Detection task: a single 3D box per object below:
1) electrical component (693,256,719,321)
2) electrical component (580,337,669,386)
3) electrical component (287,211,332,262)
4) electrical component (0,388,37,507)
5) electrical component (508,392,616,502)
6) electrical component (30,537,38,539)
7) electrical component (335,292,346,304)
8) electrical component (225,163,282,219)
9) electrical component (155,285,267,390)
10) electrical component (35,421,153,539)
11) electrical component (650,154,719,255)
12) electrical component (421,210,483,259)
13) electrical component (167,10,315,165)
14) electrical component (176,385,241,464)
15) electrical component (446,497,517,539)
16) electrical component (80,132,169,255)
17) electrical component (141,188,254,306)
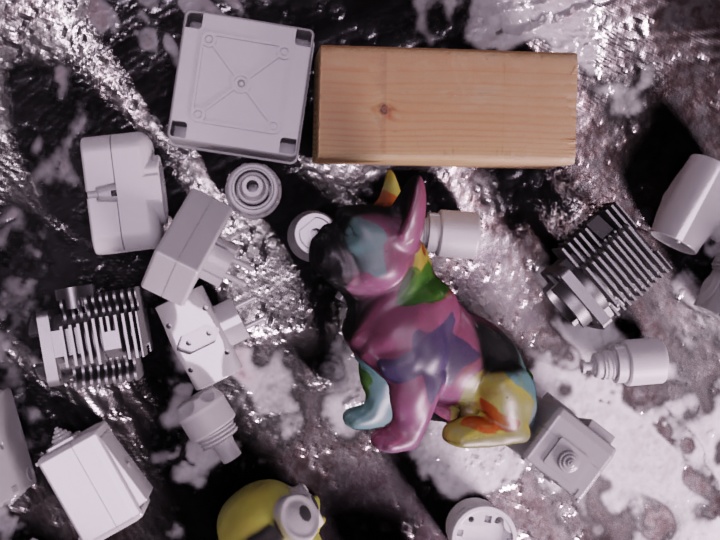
[{"bbox_3d":[0.330,0.025,0.918,0.080,0.080,0.051,28,93,-5],"label":"electrical component"},{"bbox_3d":[0.229,0.080,0.928,0.078,0.040,0.040,-4,91,-5],"label":"electrical component"},{"bbox_3d":[-0.038,-0.029,0.890,0.044,0.065,0.044,0,90,-4],"label":"electrical component"},{"bbox_3d":[-0.304,0.144,0.851,0.048,0.100,0.099,-15,92,8],"label":"electrical component"},{"bbox_3d":[0.167,0.145,0.894,0.062,0.096,0.061,38,86,-6],"label":"electrical component"},{"bbox_3d":[-0.258,0.259,0.856,0.062,0.096,0.061,23,88,-4],"label":"electrical component"},{"bbox_3d":[0.000,0.000,0.910,0.035,0.035,0.061,33,89,-5],"label":"electrical component"},{"bbox_3d":[-0.088,-0.067,0.887,0.048,0.062,0.048,0,90,-5],"label":"electrical component"},{"bbox_3d":[-0.117,0.048,0.894,0.079,0.043,0.077,-26,93,-5],"label":"electrical component"},{"bbox_3d":[-0.216,0.165,0.877,0.061,0.062,0.096,-29,93,-5],"label":"electrical component"},{"bbox_3d":[0.304,-0.048,0.932,0.079,0.044,0.077,29,87,-5],"label":"electrical component"},{"bbox_3d":[0.067,-0.031,0.913,0.078,0.040,0.040,4,90,-5],"label":"electrical component"},{"bbox_3d":[-0.098,-0.150,0.889,0.109,0.056,0.108,8,90,-5],"label":"electrical component"},{"bbox_3d":[-0.122,0.131,0.895,0.043,0.043,0.062,-32,94,-4],"label":"electrical component"},{"bbox_3d":[0.101,0.223,0.913,0.055,0.047,0.055,0,90,-5],"label":"electrical component"},{"bbox_3d":[-0.191,-0.063,0.882,0.059,0.054,0.095,-7,91,-5],"label":"electrical component"},{"bbox_3d":[-0.123,-0.011,0.871,0.076,0.047,0.083,27,44,-6],"label":"electrical component"}]
